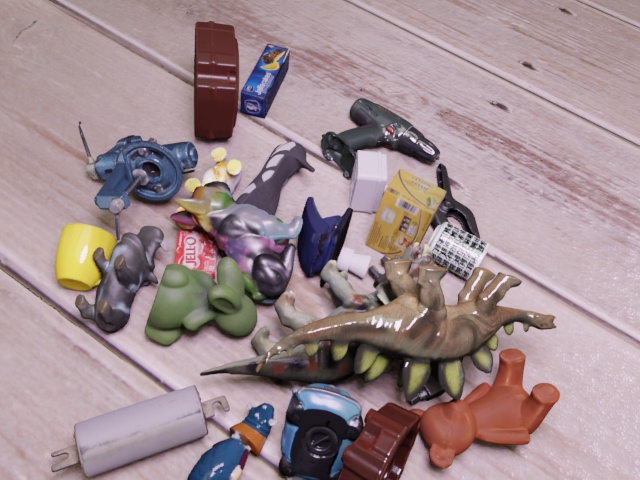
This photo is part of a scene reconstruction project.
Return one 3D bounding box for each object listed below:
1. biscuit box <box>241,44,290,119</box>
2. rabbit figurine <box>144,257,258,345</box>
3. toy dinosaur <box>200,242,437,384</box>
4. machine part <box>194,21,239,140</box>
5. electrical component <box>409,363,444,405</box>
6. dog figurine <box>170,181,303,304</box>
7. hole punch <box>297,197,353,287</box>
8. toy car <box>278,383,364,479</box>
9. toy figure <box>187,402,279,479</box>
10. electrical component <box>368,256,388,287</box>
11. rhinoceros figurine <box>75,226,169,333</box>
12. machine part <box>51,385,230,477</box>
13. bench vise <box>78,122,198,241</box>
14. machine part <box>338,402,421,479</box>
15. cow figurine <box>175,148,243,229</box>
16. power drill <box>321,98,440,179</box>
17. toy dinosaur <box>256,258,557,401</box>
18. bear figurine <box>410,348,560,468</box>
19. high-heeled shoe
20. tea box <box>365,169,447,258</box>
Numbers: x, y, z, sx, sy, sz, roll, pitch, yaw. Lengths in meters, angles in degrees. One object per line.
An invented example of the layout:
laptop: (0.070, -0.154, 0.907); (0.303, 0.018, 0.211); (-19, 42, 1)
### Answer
biscuit box: (-0.126, -0.372, 1.251); (0.059, 0.062, 0.203); (15, 53, 3)
rabbit figurine: (-0.175, 0.095, 0.867); (0.170, 0.159, 0.121); (19, 42, -15)
toy dinosaur: (0.026, 0.154, 0.868); (0.405, 0.131, 0.192); (-38, 64, -22)
machine part: (-0.218, -0.325, 1.114); (0.087, 0.201, 0.201); (0, 54, -13)
electrical component: (0.180, 0.218, 0.890); (0.102, 0.045, 0.078); (-13, 57, -19)
dog figurine: (-0.153, -0.003, 0.923); (0.219, 0.108, 0.191); (17, 65, -12)
hole punch: (-0.002, -0.003, 0.969); (0.092, 0.142, 0.116); (20, 40, 2)
toy car: (0.002, 0.271, 0.779); (0.109, 0.161, 0.103); (14, 16, 4)
toy figure: (-0.121, 0.298, 0.773); (0.064, 0.057, 0.154); (42, 53, 12)
electrical component: (0.135, 0.076, 0.996); (0.063, 0.021, 0.094); (-33, 74, -31)
rhinoceros figurine: (-0.315, 0.058, 0.881); (0.073, 0.112, 0.190); (3, 62, 30)
machine part: (-0.250, 0.266, 0.760); (0.243, 0.079, 0.079); (-15, 59, -19)
bench vise: (-0.343, -0.118, 0.962); (0.224, 0.128, 0.241); (3, 36, 4)
machine part: (0.075, 0.306, 0.728); (0.056, 0.179, 0.179); (22, 52, 25)
cow figurine: (-0.212, -0.085, 1.021); (0.068, 0.098, 0.167); (33, 74, 7)
power drill: (0.122, -0.213, 1.171); (0.207, 0.086, 0.232); (-34, 65, -25)
toy dinosaur: (0.144, 0.129, 0.787); (0.471, 0.105, 0.198); (5, 91, -15)
bear figurine: (0.243, 0.259, 0.827); (0.196, 0.131, 0.120); (-3, 31, -18)
high-heeled shoe: (-0.120, -0.115, 1.070); (0.249, 0.086, 0.145); (-34, 42, -18)
tea box: (0.155, -0.038, 0.993); (0.098, 0.169, 0.068); (29, 56, 9)
